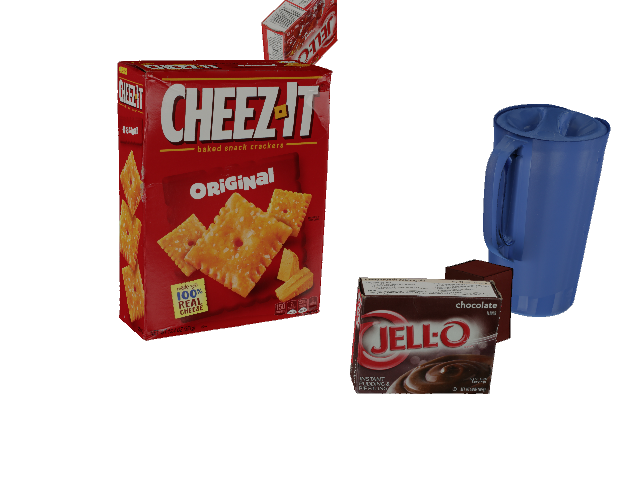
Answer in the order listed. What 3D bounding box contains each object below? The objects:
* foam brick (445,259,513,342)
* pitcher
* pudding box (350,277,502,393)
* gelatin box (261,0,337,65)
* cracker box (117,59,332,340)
[{"bbox_3d":[0.163,0.065,1.108,0.051,0.078,0.053,-14,19,-42],"label":"foam brick"},{"bbox_3d":[0.257,-0.032,1.277,0.149,0.243,0.145,1,25,-1],"label":"pitcher"},{"bbox_3d":[0.083,0.076,0.854,0.113,0.090,0.039,0,27,-6],"label":"pudding box"},{"bbox_3d":[-0.017,-0.195,0.999,0.030,0.089,0.073,27,-33,21],"label":"gelatin box"},{"bbox_3d":[-0.078,-0.036,0.870,0.163,0.214,0.072,-6,18,-29],"label":"cracker box"}]
